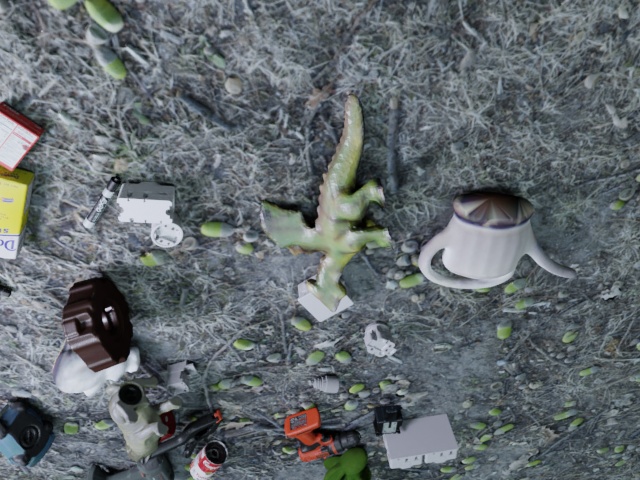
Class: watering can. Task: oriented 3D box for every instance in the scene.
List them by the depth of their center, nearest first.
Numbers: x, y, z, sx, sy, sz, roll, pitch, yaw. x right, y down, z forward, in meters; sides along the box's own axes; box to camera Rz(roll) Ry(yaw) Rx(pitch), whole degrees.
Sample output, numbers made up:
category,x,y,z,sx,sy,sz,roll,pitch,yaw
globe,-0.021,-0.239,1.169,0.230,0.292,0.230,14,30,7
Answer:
category,x,y,z,sx,sy,sz,roll,pitch,yaw
watering can,0.372,0.007,1.036,0.348,0.106,0.219,-2,127,-6

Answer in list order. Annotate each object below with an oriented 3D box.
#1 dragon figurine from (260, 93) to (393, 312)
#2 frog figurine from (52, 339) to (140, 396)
category,x,y,z,sx,sy,sz,roll,pitch,yaw
dragon figurine,0.003,-0.048,0.950,0.242,0.124,0.403,-12,113,9
frog figurine,-0.474,0.272,1.097,0.159,0.124,0.136,17,104,-7
